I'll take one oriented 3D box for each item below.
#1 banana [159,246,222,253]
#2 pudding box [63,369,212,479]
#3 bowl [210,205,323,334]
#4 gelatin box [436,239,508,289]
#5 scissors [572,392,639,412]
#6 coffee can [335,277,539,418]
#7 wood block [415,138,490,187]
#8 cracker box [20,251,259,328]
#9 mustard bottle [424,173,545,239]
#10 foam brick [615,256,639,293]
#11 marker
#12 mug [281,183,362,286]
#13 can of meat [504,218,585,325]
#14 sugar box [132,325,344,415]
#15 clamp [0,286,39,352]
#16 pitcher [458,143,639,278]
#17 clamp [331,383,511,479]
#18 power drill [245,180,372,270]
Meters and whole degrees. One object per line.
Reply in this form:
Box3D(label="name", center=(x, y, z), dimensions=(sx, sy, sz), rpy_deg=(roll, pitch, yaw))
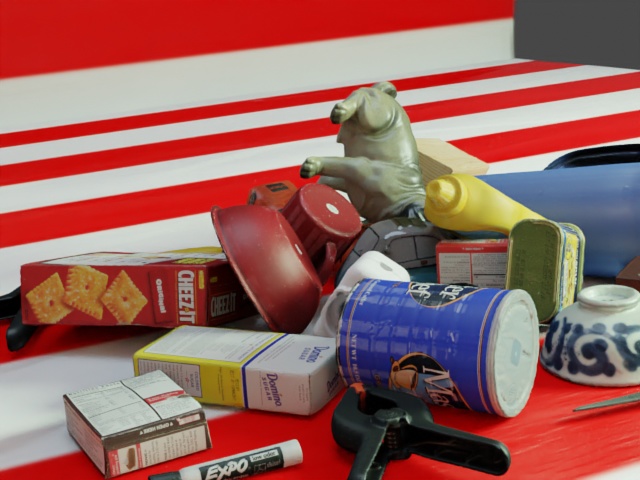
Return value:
Box3D(label="banana", center=(-0.206, 0.031, 1.321), dimensions=(0.197, 0.037, 0.069), rpy_deg=(-6, 15, -5))
Box3D(label="pudding box", center=(-0.151, 0.147, 0.871), dimensions=(0.089, 0.039, 0.114), rpy_deg=(-13, 15, -25))
Box3D(label="bowl", center=(-0.043, 0.023, 1.046), dimensions=(0.055, 0.162, 0.162), rpy_deg=(-30, 14, 5))
Box3D(label="gelatin box", center=(0.154, 0.044, 1.054), dimensions=(0.073, 0.089, 0.030), rpy_deg=(0, 13, 16))
Box3D(label="scissors", center=(0.298, 0.115, 0.885), dimensions=(0.201, 0.016, 0.096), rpy_deg=(-5, 14, 0))
Box3D(label="coffee can", center=(0.098, 0.087, 0.887), dimensions=(0.141, 0.103, 0.102), rpy_deg=(4, 17, 31))
Box3D(label="wood block", center=(0.141, -0.074, 1.379), dimensions=(0.090, 0.091, 0.205), rpy_deg=(30, 15, 16))
Box3D(label="cracker box", center=(-0.181, 0.052, 1.131), dimensions=(0.214, 0.072, 0.164), rpy_deg=(1, 4, 20))
Box3D(label="mustard bottle", center=(0.161, -0.026, 1.083), dimensions=(0.096, 0.058, 0.191), rpy_deg=(12, -6, 38))
Box3D(label="foam brick", center=(0.324, 0.052, 1.043), dimensions=(0.053, 0.051, 0.078), rpy_deg=(5, 17, 31))
Box3D(label="marker", center=(-0.072, 0.171, 0.792), dimensions=(0.121, 0.020, 0.020), rpy_deg=(-10, 16, -19))
Box3D(label="mug", center=(-0.007, 0.001, 1.138), dimensions=(0.093, 0.082, 0.117), rpy_deg=(21, 37, -26))
Box3D(label="can of meat", center=(0.213, 0.031, 1.018), dimensions=(0.058, 0.102, 0.083), rpy_deg=(4, -2, 26))
Box3D(label="sugar box", center=(-0.068, 0.114, 0.954), dimensions=(0.176, 0.048, 0.093), rpy_deg=(5, 17, 25))
Box3D(label="clamp", center=(-0.337, 0.074, 1.208), dimensions=(0.165, 0.036, 0.209), rpy_deg=(4, 18, 27))
Box3D(label="pitcher", center=(0.278, -0.029, 1.204), dimensions=(0.243, 0.145, 0.149), rpy_deg=(1, 10, 31))
Box3D(label="clamp", center=(0.048, 0.150, 0.796), dimensions=(0.120, 0.039, 0.172), rpy_deg=(-5, 10, -25))
Box3D(label="power drill", center=(0.013, -0.021, 1.331), dimensions=(0.188, 0.057, 0.184), rpy_deg=(20, 18, 27))
